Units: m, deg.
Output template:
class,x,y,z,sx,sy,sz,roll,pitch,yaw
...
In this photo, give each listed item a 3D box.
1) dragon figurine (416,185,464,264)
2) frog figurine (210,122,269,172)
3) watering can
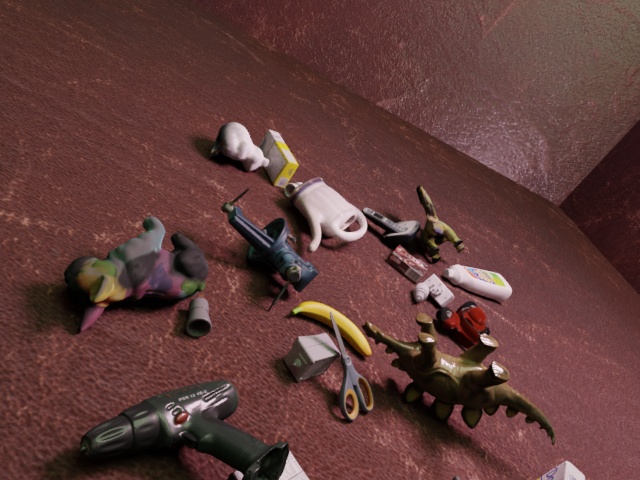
class,x,y,z,sx,sy,sz,roll,pitch,yaw
dragon figurine,0.357,-0.067,1.665,0.247,0.122,0.404,68,9,25
frog figurine,-0.216,-0.261,1.463,0.159,0.122,0.139,18,10,-8
watering can,0.004,-0.071,1.409,0.226,0.102,0.350,42,28,16
